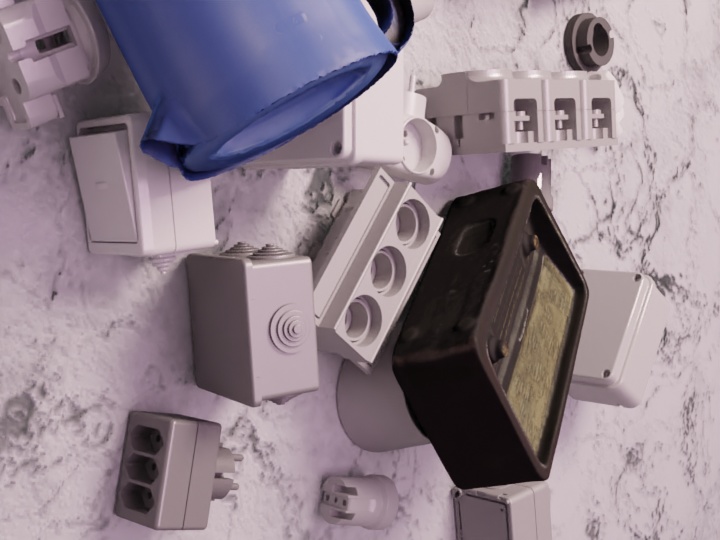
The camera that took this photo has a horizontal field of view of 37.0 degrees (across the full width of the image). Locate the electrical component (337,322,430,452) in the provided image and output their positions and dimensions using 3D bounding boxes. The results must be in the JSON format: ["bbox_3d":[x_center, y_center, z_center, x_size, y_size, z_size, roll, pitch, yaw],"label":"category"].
[{"bbox_3d":[0.035,0.087,0.815,0.099,0.064,0.099,17,69,-52],"label":"electrical component"}]

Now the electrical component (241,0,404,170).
[{"bbox_3d":[-0.028,-0.120,0.697,0.056,0.109,0.108,-3,94,-47],"label":"electrical component"}]

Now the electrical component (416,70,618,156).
[{"bbox_3d":[0.127,-0.126,0.860,0.150,0.089,0.061,-9,98,-44],"label":"electrical component"}]

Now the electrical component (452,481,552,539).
[{"bbox_3d":[0.122,0.220,0.889,0.061,0.062,0.096,-12,100,-42],"label":"electrical component"}]

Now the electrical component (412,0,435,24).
[{"bbox_3d":[0.013,-0.191,0.778,0.081,0.043,0.043,-32,114,-39],"label":"electrical component"}]

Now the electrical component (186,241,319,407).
[{"bbox_3d":[-0.067,0.033,0.674,0.048,0.100,0.099,-7,97,-31],"label":"electrical component"}]

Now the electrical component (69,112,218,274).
[{"bbox_3d":[-0.128,-0.044,0.635,0.061,0.062,0.096,-11,99,-44],"label":"electrical component"}]

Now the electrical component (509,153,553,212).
[{"bbox_3d":[0.145,-0.073,0.916,0.040,0.040,0.046,12,79,-44],"label":"electrical component"}]

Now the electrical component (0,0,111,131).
[{"bbox_3d":[-0.175,-0.123,0.590,0.057,0.058,0.078,-32,113,-36],"label":"electrical component"}]

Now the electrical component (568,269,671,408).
[{"bbox_3d":[0.222,0.060,0.969,0.057,0.078,0.113,40,65,-41],"label":"electrical component"}]

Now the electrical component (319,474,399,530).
[{"bbox_3d":[-0.001,0.169,0.785,0.046,0.040,0.040,12,83,-38],"label":"electrical component"}]

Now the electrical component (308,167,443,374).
[{"bbox_3d":[0.000,0.000,0.760,0.079,0.063,0.121,45,62,-36],"label":"electrical component"}]

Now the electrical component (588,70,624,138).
[{"bbox_3d":[0.221,-0.148,0.983,0.043,0.043,0.062,-54,127,-28],"label":"electrical component"}]

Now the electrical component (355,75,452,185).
[{"bbox_3d":[0.029,-0.109,0.797,0.077,0.044,0.079,11,84,-44],"label":"electrical component"}]

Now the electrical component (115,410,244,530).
[{"bbox_3d":[-0.105,0.126,0.675,0.077,0.047,0.065,13,83,-44],"label":"electrical component"}]
